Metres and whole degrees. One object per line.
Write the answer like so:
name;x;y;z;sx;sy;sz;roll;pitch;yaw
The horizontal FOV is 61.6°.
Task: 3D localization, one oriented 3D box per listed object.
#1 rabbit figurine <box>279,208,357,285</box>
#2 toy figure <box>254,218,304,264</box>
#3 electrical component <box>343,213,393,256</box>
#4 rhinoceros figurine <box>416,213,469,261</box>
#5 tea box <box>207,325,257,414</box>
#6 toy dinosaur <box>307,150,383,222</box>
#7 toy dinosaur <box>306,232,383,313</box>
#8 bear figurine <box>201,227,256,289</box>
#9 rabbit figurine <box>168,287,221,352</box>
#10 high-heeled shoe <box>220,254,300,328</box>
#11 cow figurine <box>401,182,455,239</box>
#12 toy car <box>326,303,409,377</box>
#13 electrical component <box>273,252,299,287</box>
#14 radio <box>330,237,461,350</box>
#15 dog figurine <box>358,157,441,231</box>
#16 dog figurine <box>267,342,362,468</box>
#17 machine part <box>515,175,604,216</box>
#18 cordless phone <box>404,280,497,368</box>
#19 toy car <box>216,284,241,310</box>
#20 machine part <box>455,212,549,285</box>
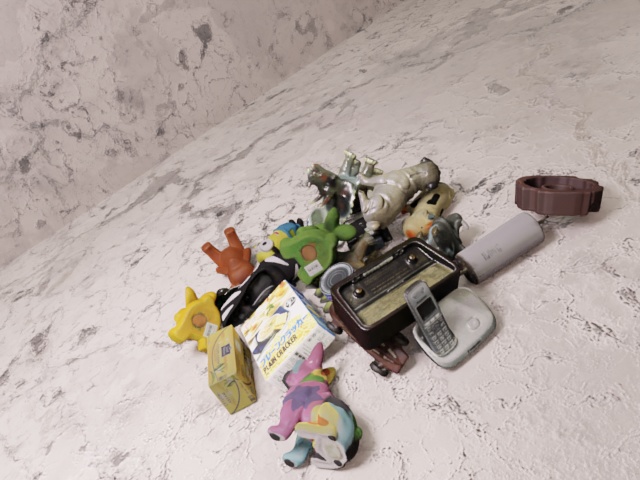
rabbit figurine;-0.003;-0.004;1.242;0.159;0.121;0.170;-42;7;19
toy figure;-0.109;0.009;1.530;0.180;0.089;0.082;-41;1;-39
electrical component;0.119;-0.015;1.390;0.115;0.058;0.134;-28;31;5
rhinoceros figurine;0.268;0.017;1.164;0.073;0.112;0.190;-37;26;55
tea box;-0.194;0.277;1.168;0.068;0.098;0.170;-27;28;3
toy dinosaur;0.091;-0.135;1.500;0.131;0.404;0.192;26;93;19
toy dinosaur;0.066;0.078;1.250;0.198;0.105;0.472;-38;26;-8
bear figurine;-0.248;0.061;1.524;0.120;0.131;0.196;-35;24;-5
rabbit figurine;-0.325;0.201;1.363;0.173;0.122;0.162;147;132;-60
high-heeled shoe;-0.134;0.116;1.273;0.249;0.086;0.145;-37;14;14
cow figurine;0.268;-0.069;1.326;0.127;0.085;0.195;-2;38;49
toy car;0.088;0.180;1.049;0.202;0.053;0.089;40;98;40
electrical component;-0.088;0.083;1.401;0.048;0.074;0.119;-42;28;-21
radio;0.140;0.094;1.020;0.230;0.073;0.131;-29;48;-20
dog figurine;0.198;-0.106;1.286;0.191;0.121;0.172;-11;64;18
dog figurine;0.003;0.288;0.975;0.192;0.108;0.219;-12;31;29
machine part;0.497;-0.094;1.126;0.179;0.056;0.179;-3;17;1
cordless phone;0.222;0.122;0.959;0.146;0.184;0.089;-37;29;-13
toy car;-0.196;0.148;1.401;0.202;0.056;0.073;-22;55;15
machine part;0.369;0.017;1.104;0.243;0.079;0.079;-31;29;-6
